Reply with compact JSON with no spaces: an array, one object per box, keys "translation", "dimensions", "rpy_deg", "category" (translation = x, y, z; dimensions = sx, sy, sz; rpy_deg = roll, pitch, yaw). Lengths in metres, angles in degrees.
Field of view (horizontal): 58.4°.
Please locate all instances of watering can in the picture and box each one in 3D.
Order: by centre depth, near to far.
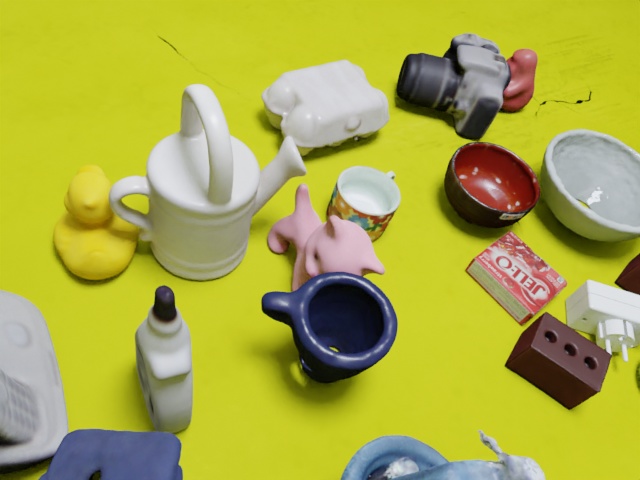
[{"translation":[-0.099,-0.058,0.526],"dimensions":[0.173,0.194,0.100],"rpy_deg":[-34,69,-32],"category":"watering can"}]

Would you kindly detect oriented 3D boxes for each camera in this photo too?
[{"translation":[0.181,-0.230,0.788],"dimensions":[0.137,0.101,0.143],"rpy_deg":[12,53,-7],"category":"camera"}]

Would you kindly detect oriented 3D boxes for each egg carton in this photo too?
[{"translation":[0.009,-0.164,0.712],"dimensions":[0.151,0.069,0.107],"rpy_deg":[-22,63,-28],"category":"egg carton"}]

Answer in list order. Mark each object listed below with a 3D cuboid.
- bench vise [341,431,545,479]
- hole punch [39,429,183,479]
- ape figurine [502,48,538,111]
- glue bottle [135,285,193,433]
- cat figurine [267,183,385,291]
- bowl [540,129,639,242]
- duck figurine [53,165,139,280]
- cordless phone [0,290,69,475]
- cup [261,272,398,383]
[{"translation":[0.036,0.195,0.362],"dimensions":[0.208,0.219,0.121],"rpy_deg":[-17,61,-26],"category":"bench vise"},{"translation":[-0.152,0.189,0.395],"dimensions":[0.101,0.091,0.108],"rpy_deg":[12,52,-6],"category":"hole punch"},{"translation":[0.281,-0.236,0.827],"dimensions":[0.076,0.092,0.078],"rpy_deg":[29,52,7],"category":"ape figurine"},{"translation":[-0.116,0.084,0.430],"dimensions":[0.037,0.173,0.078],"rpy_deg":[-13,59,-23],"category":"glue bottle"},{"translation":[0.005,0.002,0.559],"dimensions":[0.067,0.117,0.127],"rpy_deg":[-17,61,-26],"category":"cat figurine"},{"translation":[0.346,-0.057,0.724],"dimensions":[0.167,0.074,0.167],"rpy_deg":[8,53,-10],"category":"bowl"},{"translation":[-0.211,-0.022,0.536],"dimensions":[0.078,0.086,0.104],"rpy_deg":[-5,56,-18],"category":"duck figurine"},{"translation":[-0.240,0.075,0.394],"dimensions":[0.094,0.185,0.147],"rpy_deg":[-16,60,-25],"category":"cordless phone"},{"translation":[0.000,0.086,0.511],"dimensions":[0.118,0.095,0.091],"rpy_deg":[15,52,-5],"category":"cup"}]
